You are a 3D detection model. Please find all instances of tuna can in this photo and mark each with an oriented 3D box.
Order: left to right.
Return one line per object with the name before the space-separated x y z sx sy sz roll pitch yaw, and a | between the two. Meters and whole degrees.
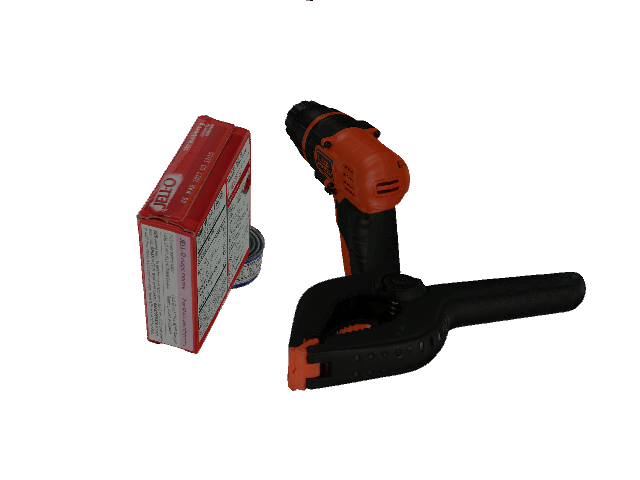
tuna can | -0.098 0.011 1.032 0.086 0.034 0.086 7 30 -5

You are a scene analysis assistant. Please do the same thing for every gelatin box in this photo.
gelatin box | -0.059 -0.002 0.507 0.030 0.089 0.073 15 47 10

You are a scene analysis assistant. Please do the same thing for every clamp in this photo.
clamp | 0.045 0.036 0.678 0.209 0.036 0.165 -22 34 -39

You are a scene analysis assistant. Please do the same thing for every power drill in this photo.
power drill | 0.020 -0.012 0.880 0.057 0.188 0.185 -14 26 -15
